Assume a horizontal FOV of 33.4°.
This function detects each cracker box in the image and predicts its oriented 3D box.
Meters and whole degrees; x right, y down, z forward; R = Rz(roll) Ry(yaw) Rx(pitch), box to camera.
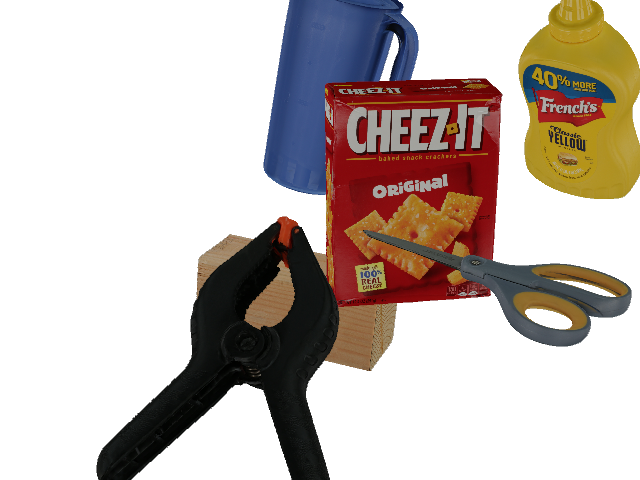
[{"bbox_3d":[0.088,-0.046,1.048,0.164,0.214,0.072,-3,21,-7],"label":"cracker box"}]

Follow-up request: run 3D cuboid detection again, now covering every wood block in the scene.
[{"bbox_3d":[-0.026,0.066,1.182,0.206,0.091,0.090,12,22,17],"label":"wood block"}]

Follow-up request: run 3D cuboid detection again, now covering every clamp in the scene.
[{"bbox_3d":[-0.027,0.068,0.551,0.120,0.171,0.039,19,-26,12],"label":"clamp"}]

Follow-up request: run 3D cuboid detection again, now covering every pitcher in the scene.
[{"bbox_3d":[0.015,-0.178,1.262,0.145,0.243,0.149,8,23,-13],"label":"pitcher"}]

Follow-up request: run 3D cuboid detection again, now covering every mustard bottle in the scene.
[{"bbox_3d":[0.208,-0.121,0.858,0.096,0.191,0.058,22,56,32],"label":"mustard bottle"}]

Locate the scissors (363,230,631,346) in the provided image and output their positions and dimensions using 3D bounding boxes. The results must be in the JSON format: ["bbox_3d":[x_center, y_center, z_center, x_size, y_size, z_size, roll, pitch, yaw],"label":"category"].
[{"bbox_3d":[0.109,0.030,0.738,0.202,0.016,0.096,10,31,20],"label":"scissors"}]
